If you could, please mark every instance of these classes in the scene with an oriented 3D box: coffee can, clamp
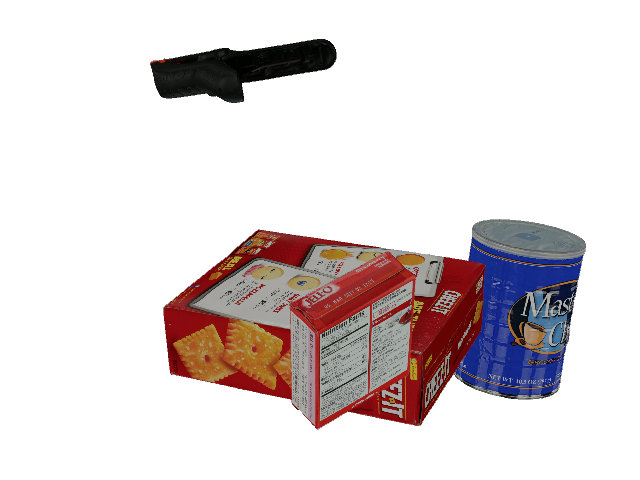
[{"bbox_3d":[0.181,0.061,0.984,0.103,0.140,0.103,6,16,-2],"label":"coffee can"},{"bbox_3d":[-0.072,-0.141,0.880,0.120,0.039,0.172,-18,20,-35],"label":"clamp"}]

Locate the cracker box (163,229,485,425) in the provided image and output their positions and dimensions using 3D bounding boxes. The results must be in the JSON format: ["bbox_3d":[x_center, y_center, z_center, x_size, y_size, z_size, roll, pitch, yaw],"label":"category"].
[{"bbox_3d":[0.007,0.064,0.861,0.214,0.072,0.164,9,26,23],"label":"cracker box"}]

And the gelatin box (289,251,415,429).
[{"bbox_3d":[0.018,0.059,0.628,0.073,0.089,0.030,-27,48,-27],"label":"gelatin box"}]
